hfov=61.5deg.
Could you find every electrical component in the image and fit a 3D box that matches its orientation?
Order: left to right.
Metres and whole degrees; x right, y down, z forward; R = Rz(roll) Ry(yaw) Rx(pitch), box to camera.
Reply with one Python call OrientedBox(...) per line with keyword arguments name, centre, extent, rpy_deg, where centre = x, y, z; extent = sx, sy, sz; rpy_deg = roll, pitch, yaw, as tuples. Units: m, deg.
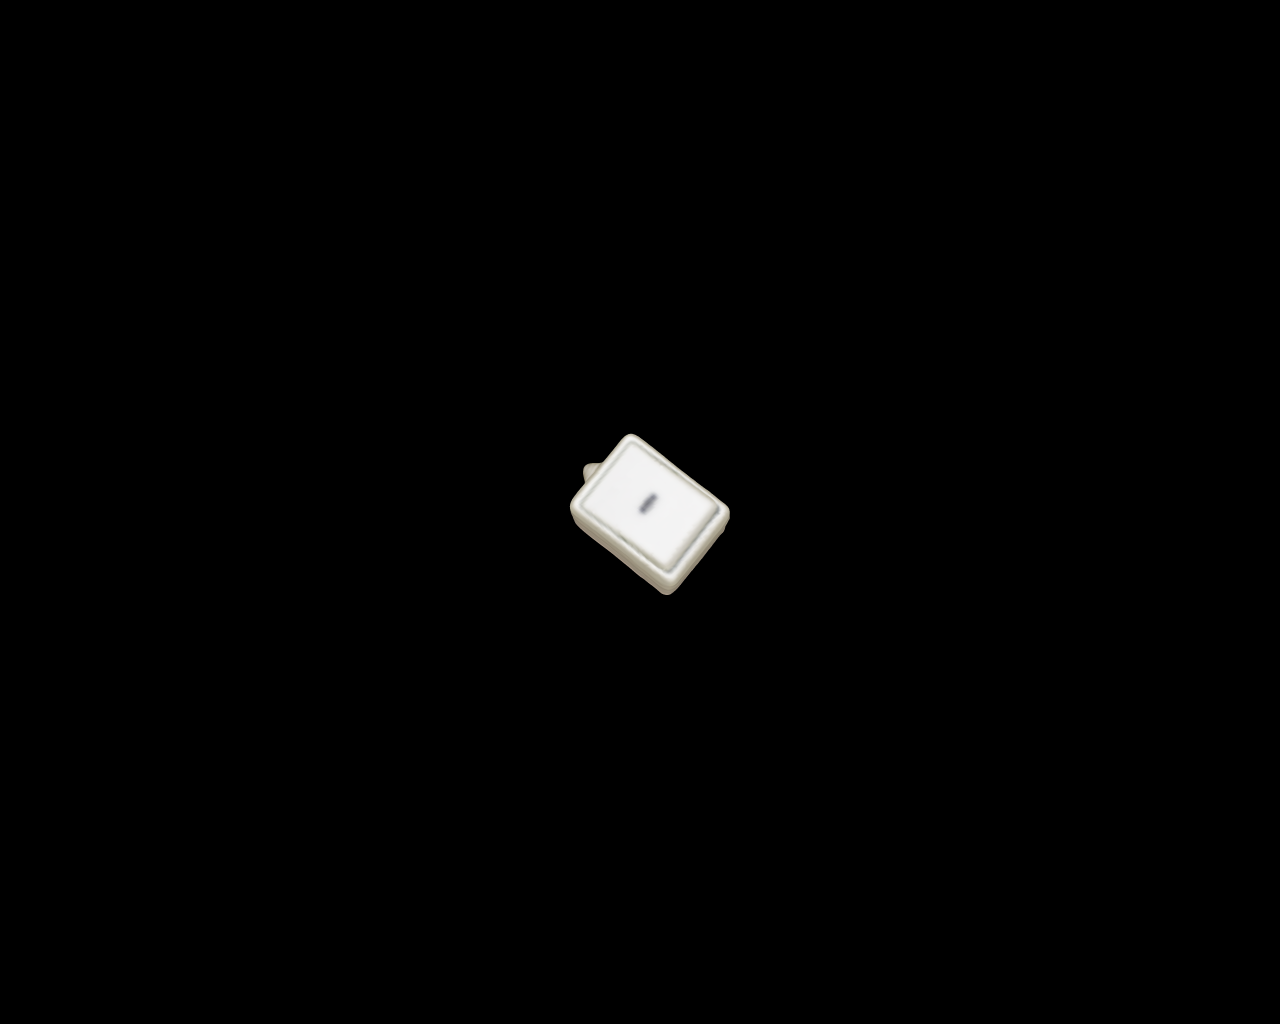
OrientedBox(name="electrical component", centre=(0.001, -0.003, 0.650), extent=(0.096, 0.062, 0.061), rpy_deg=(38, -9, 7))
